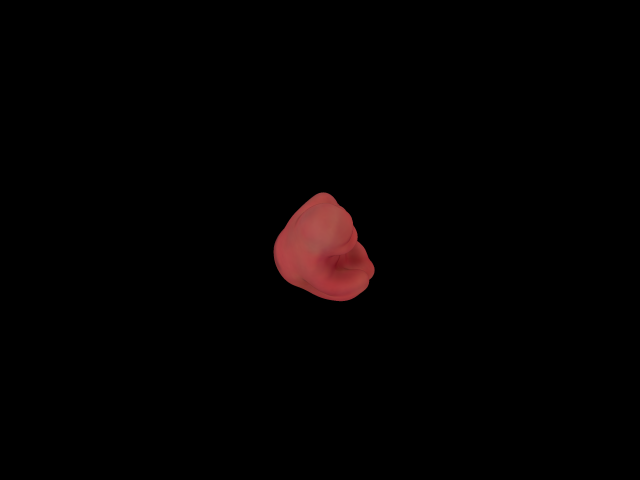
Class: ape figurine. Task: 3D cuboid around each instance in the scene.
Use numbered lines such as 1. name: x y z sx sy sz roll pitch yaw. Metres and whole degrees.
1. ape figurine: 0.004 0.001 0.400 0.076 0.092 0.078 0 77 0
